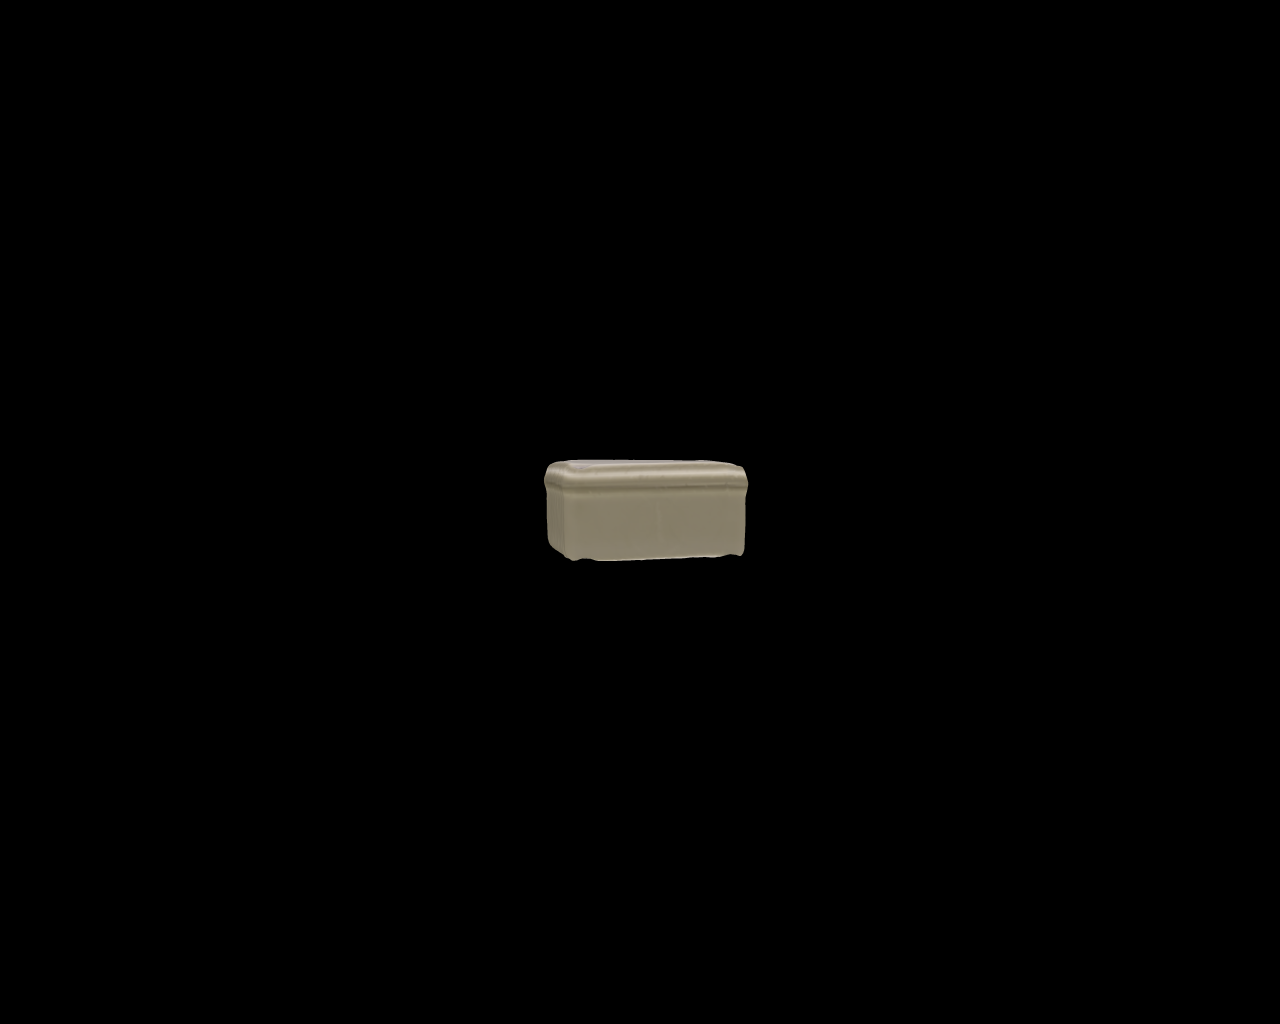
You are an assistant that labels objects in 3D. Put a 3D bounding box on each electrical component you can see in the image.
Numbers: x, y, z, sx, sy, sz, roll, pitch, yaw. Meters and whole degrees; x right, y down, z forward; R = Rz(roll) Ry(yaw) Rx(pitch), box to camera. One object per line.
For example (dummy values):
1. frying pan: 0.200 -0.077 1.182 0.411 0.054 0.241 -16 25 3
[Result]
1. electrical component: 0.001 -0.003 0.650 0.109 0.056 0.109 -1 4 -11
